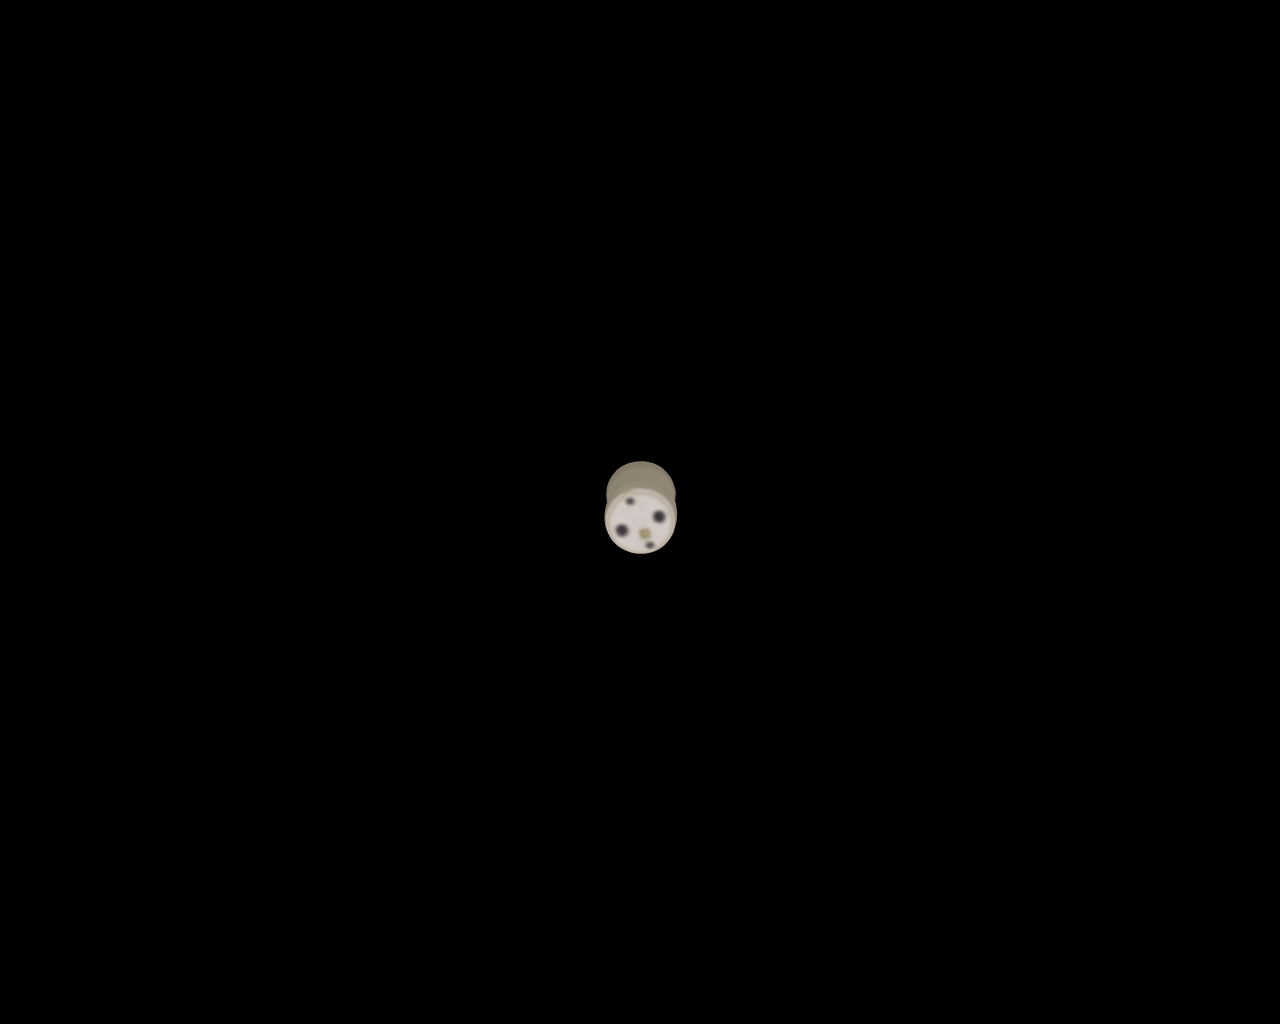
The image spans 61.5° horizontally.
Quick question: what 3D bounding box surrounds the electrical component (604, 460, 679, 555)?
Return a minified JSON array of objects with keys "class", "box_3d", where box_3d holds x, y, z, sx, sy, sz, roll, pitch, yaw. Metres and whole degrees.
[{"class":"electrical component","box_3d":[0.001,-0.003,0.650,0.045,0.044,0.055,0,19,0]}]
